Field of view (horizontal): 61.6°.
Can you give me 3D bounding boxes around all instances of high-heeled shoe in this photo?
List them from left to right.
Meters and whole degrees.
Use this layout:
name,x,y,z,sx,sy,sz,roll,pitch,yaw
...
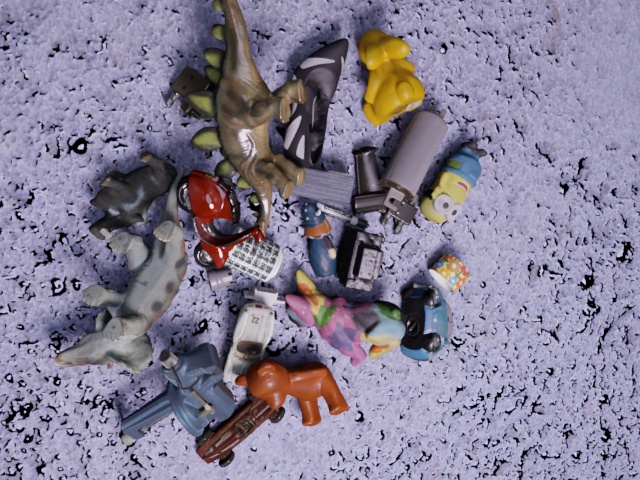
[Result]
name,x,y,z,sx,sy,sz,roll,pitch,yaw
high-heeled shoe,0.005,-0.255,0.998,0.086,0.145,0.248,24,105,-47

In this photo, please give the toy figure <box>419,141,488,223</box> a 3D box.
name,x,y,z,sx,sy,sz,roll,pitch,yaw
toy figure,0.277,-0.117,1.117,0.082,0.089,0.180,30,81,-3

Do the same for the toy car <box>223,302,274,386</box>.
name,x,y,z,sx,sy,sz,roll,pitch,yaw
toy car,-0.141,0.210,1.053,0.073,0.056,0.201,11,116,-14

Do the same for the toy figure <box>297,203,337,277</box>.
name,x,y,z,sx,sy,sz,roll,pitch,yaw
toy figure,-0.004,-0.003,1.076,0.064,0.058,0.154,-8,103,10

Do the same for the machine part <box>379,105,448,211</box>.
name,x,y,z,sx,sy,sz,roll,pitch,yaw
machine part,0.187,-0.169,1.072,0.079,0.079,0.243,32,78,-15

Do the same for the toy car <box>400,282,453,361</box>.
name,x,y,z,sx,sy,sz,roll,pitch,yaw
toy car,0.230,0.173,1.141,0.103,0.109,0.161,8,84,-36

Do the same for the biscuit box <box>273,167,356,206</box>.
name,x,y,z,sx,sy,sz,roll,pitch,yaw
biscuit box,-0.037,-0.117,1.053,0.203,0.059,0.062,11,96,-14

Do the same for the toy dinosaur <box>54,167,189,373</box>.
name,x,y,z,sx,sy,sz,roll,pitch,yaw
toy dinosaur,-0.313,0.079,0.981,0.131,0.192,0.405,28,75,13

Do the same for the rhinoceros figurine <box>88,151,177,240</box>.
name,x,y,z,sx,sy,sz,roll,pitch,yaw
rhinoceros figurine,-0.347,-0.080,0.986,0.190,0.073,0.112,-40,115,-7

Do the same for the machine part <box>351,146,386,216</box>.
name,x,y,z,sx,sy,sz,roll,pitch,yaw
machine part,0.096,-0.121,1.095,0.084,0.039,0.138,-5,100,-6

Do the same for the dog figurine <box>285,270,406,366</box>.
name,x,y,z,sx,sy,sz,roll,pitch,yaw
dog figurine,0.037,0.141,1.057,0.219,0.191,0.108,40,43,-17

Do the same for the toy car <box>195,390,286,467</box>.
name,x,y,z,sx,sy,sz,roll,pitch,yaw
toy car,-0.163,0.380,1.096,0.202,0.053,0.089,-40,107,-6

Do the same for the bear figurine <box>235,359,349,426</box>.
name,x,y,z,sx,sy,sz,roll,pitch,yaw
bear figurine,-0.057,0.293,1.042,0.195,0.120,0.132,11,52,-49

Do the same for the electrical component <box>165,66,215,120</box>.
name,x,y,z,sx,sy,sz,roll,pitch,yaw
electrical component,-0.229,-0.273,0.999,0.078,0.045,0.102,30,87,13

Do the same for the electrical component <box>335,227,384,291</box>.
name,x,y,z,sx,sy,sz,roll,pitch,yaw
electrical component,0.077,0.036,1.062,0.058,0.134,0.114,9,93,-15

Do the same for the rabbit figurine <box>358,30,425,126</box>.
name,x,y,z,sx,sy,sz,roll,pitch,yaw
rabbit figurine,0.119,-0.325,1.029,0.122,0.162,0.173,-22,83,7

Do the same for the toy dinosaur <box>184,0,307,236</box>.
name,x,y,z,sx,sy,sz,roll,pitch,yaw
toy dinosaur,-0.130,-0.225,0.917,0.199,0.105,0.470,7,111,19

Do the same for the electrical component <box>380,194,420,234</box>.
name,x,y,z,sx,sy,sz,roll,pitch,yaw
electrical component,0.169,-0.063,1.127,0.063,0.021,0.094,31,90,-14

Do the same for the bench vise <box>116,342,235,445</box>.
name,x,y,z,sx,sy,sz,roll,pitch,yaw
bench vise,-0.276,0.301,1.001,0.241,0.129,0.223,-31,143,-1

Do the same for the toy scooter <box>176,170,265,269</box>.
name,x,y,z,sx,sy,sz,roll,pitch,yaw
toy scooter,-0.169,-0.038,0.944,0.135,0.075,0.183,-5,109,16
